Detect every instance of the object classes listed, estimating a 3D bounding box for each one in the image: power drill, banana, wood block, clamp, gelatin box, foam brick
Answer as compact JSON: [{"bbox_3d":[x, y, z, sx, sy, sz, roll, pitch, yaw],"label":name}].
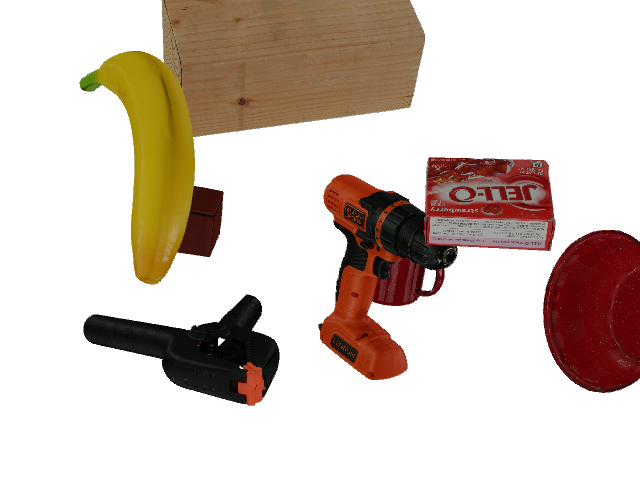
[{"bbox_3d":[0.063,0.043,1.082,0.057,0.188,0.185,-8,27,-33],"label":"power drill"},{"bbox_3d":[-0.107,-0.062,0.664,0.037,0.070,0.198,15,36,-35],"label":"banana"},{"bbox_3d":[-0.026,-0.161,0.918,0.206,0.090,0.091,-9,-35,-13],"label":"wood block"},{"bbox_3d":[-0.086,0.086,0.889,0.164,0.036,0.210,-10,16,-31],"label":"clamp"},{"bbox_3d":[0.119,-0.028,0.757,0.089,0.030,0.073,2,38,6],"label":"gelatin box"},{"bbox_3d":[-0.141,-0.023,1.084,0.078,0.051,0.053,9,31,3],"label":"foam brick"}]

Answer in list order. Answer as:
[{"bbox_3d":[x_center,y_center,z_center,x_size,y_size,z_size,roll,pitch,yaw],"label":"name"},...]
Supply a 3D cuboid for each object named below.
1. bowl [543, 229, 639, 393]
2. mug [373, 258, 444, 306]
[{"bbox_3d":[0.295,0.070,1.031,0.161,0.162,0.055,0,0,-28],"label":"bowl"},{"bbox_3d":[0.098,0.031,1.301,0.117,0.081,0.093,20,27,27],"label":"mug"}]
